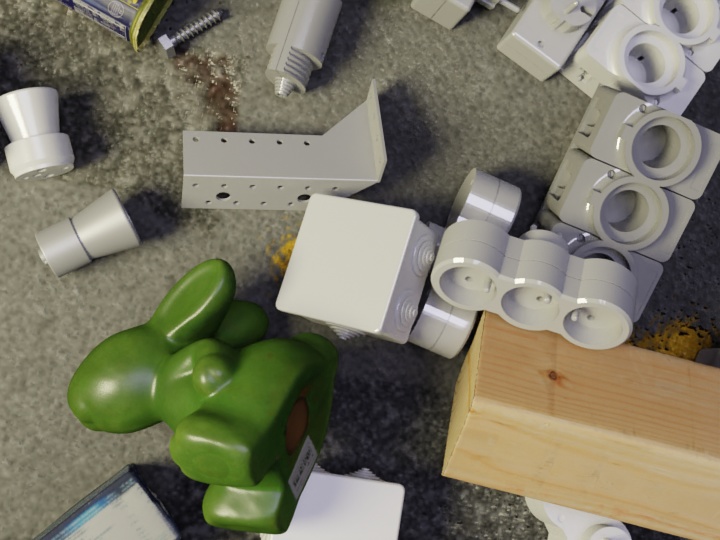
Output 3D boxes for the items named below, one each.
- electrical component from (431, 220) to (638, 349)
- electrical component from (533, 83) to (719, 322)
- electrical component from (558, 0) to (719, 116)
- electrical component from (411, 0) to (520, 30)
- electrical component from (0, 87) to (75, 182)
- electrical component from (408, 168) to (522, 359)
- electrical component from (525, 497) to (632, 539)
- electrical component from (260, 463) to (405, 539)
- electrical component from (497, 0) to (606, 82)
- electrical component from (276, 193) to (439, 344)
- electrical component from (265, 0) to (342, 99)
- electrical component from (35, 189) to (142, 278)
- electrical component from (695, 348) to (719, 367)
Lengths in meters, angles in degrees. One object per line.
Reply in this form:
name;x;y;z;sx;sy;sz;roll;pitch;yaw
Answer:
electrical component;0.123;-0.002;0.739;0.138;0.052;0.073;18;50;3
electrical component;0.190;-0.048;0.789;0.089;0.061;0.150;21;103;-9
electrical component;0.241;-0.193;0.842;0.089;0.062;0.150;38;78;-6
electrical component;0.094;-0.224;0.822;0.076;0.047;0.083;28;79;-8
electrical component;-0.224;-0.093;0.742;0.045;0.045;0.055;-15;88;-13
electrical component;0.060;-0.012;0.790;0.074;0.052;0.138;23;80;-6
electrical component;0.174;0.203;0.781;0.052;0.074;0.138;-25;90;-13
electrical component;-0.022;0.186;0.754;0.100;0.048;0.099;11;82;-11
electrical component;0.155;-0.198;0.817;0.047;0.076;0.083;35;78;-6
electrical component;0.000;0.000;0.758;0.100;0.048;0.099;12;79;31
electrical component;-0.046;-0.165;0.788;0.043;0.043;0.081;19;81;-10
electrical component;-0.190;-0.023;0.745;0.065;0.044;0.044;-27;90;-9
electrical component;0.282;0.085;0.821;0.042;0.064;0.081;32;79;-8
